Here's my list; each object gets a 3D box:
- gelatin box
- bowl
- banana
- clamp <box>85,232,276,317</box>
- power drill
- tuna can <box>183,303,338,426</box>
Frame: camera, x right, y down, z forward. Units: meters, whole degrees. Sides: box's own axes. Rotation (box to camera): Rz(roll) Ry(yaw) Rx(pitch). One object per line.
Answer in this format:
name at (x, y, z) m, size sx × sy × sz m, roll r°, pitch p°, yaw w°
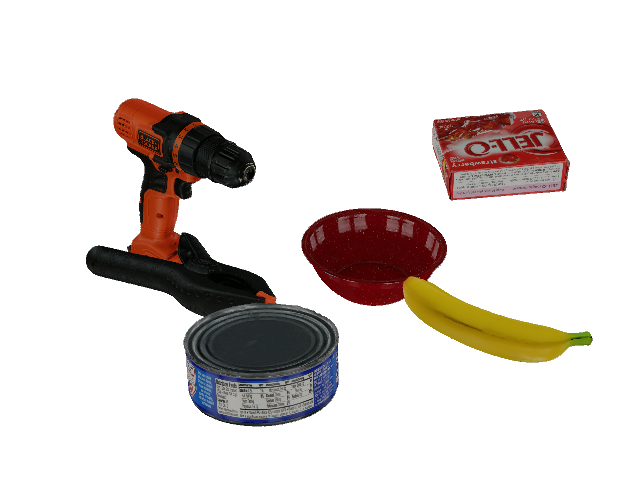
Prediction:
gelatin box at (0.133, -0.065, 0.798) m, size 0.089 × 0.030 × 0.073 m, roll -6°, pitch 38°, yaw -1°
bowl at (0.059, 0.025, 1.195) m, size 0.162 × 0.055 × 0.162 m, roll 0°, pitch 32°, yaw 0°
banana at (0.143, 0.075, 0.974) m, size 0.198 × 0.037 × 0.069 m, roll 19°, pitch 15°, yaw 36°
clamp at (-0.099, 0.031, 0.905) m, size 0.172 × 0.039 × 0.120 m, roll 22°, pitch 26°, yaw 26°
power drill at (-0.141, -0.041, 1.110) m, size 0.185 × 0.188 × 0.057 m, roll 28°, pitch 37°, yaw 34°
tuna can at (-0.032, 0.068, 0.594) m, size 0.086 × 0.034 × 0.086 m, roll -1°, pitch 22°, yaw 0°
